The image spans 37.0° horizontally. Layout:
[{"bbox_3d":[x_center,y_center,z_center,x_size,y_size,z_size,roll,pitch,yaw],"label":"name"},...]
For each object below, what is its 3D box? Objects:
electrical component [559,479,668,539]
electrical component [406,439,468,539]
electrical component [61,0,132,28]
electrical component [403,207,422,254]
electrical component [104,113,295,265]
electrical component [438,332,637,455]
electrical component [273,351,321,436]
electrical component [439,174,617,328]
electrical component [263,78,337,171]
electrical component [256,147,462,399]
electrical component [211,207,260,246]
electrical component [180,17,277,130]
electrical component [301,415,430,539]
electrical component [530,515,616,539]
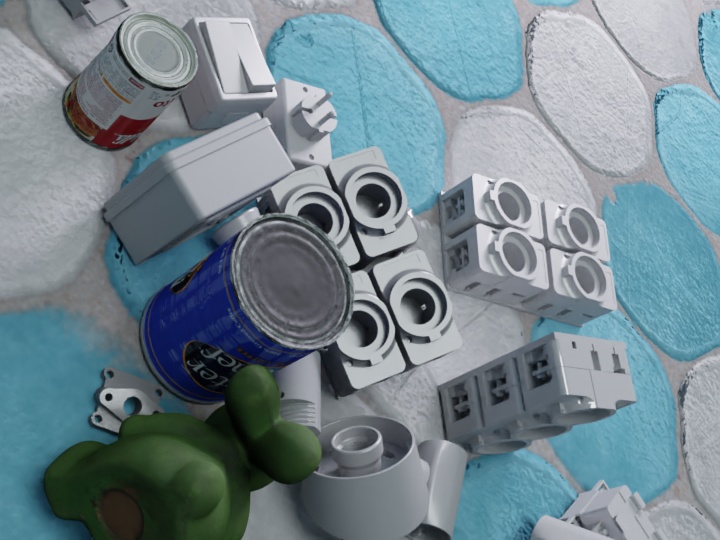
[{"bbox_3d":[0.250,0.264,1.001,0.079,0.063,0.121,-35,92,-43],"label":"electrical component"},{"bbox_3d":[0.049,0.177,0.896,0.079,0.043,0.077,32,52,-22],"label":"electrical component"},{"bbox_3d":[-0.220,-0.244,0.873,0.081,0.064,0.042,53,48,-6],"label":"electrical component"},{"bbox_3d":[0.024,-0.029,0.978,0.043,0.043,0.062,53,48,-5],"label":"electrical component"},{"bbox_3d":[-0.125,-0.062,0.831,0.109,0.109,0.056,-34,94,-43],"label":"electrical component"},{"bbox_3d":[0.153,0.112,0.938,0.089,0.150,0.061,10,62,-35],"label":"electrical component"},{"bbox_3d":[-0.052,0.103,0.843,0.043,0.043,0.081,22,47,-29],"label":"electrical component"},{"bbox_3d":[0.173,-0.019,1.079,0.186,0.060,0.105,16,60,-33],"label":"electrical component"},{"bbox_3d":[-0.046,-0.130,0.948,0.047,0.076,0.083,10,63,-35],"label":"electrical component"},{"bbox_3d":[0.000,0.000,0.908,0.105,0.060,0.186,-20,82,-20],"label":"electrical component"},{"bbox_3d":[-0.089,-0.017,0.880,0.045,0.045,0.055,-34,92,-43],"label":"electrical component"},{"bbox_3d":[-0.120,-0.177,0.922,0.062,0.061,0.096,-11,76,-42],"label":"electrical component"},{"bbox_3d":[0.002,0.158,0.835,0.099,0.099,0.064,-31,122,-43],"label":"electrical component"},{"bbox_3d":[0.194,0.264,0.955,0.044,0.077,0.079,-40,133,-42],"label":"electrical component"}]
